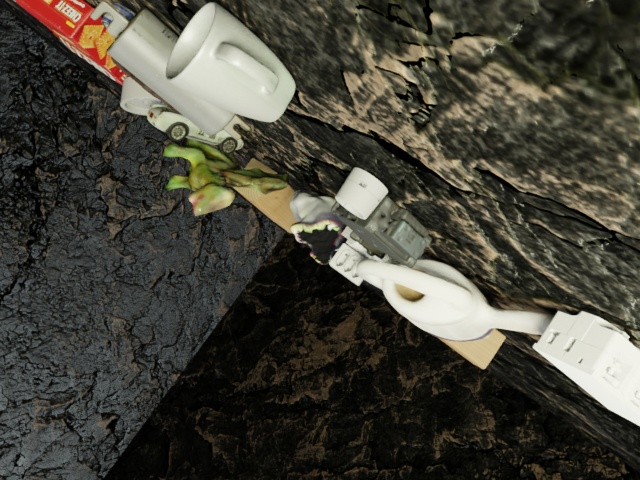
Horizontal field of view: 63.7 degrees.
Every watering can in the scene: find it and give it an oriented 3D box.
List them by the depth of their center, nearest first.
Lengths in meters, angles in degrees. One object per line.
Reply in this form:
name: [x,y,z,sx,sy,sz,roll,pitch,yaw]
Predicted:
watering can: [0.218,0.104,0.795,0.349,0.105,0.221,18,169,36]

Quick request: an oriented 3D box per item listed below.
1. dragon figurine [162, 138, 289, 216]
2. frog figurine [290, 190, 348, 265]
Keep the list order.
dragon figurine: [-0.183,-0.141,1.105,0.243,0.120,0.417,18,-155,11]
frog figurine: [0.003,-0.052,1.039,0.136,0.120,0.163,29,-146,-23]
